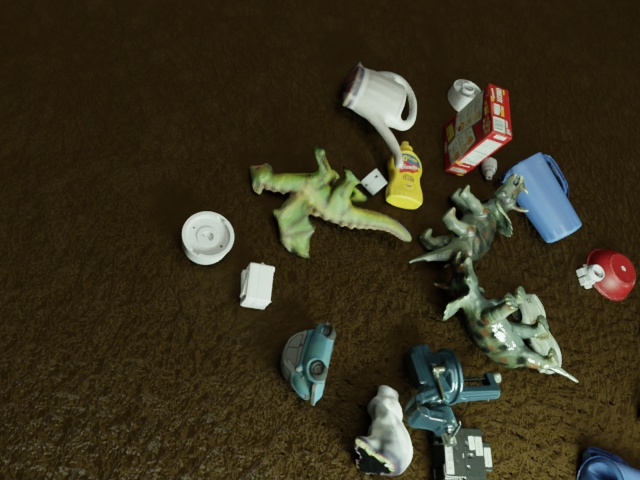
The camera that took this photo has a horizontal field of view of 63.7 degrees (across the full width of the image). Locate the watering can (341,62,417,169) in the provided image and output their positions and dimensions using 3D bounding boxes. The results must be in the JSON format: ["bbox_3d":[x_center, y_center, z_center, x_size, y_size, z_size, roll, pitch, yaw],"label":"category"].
[{"bbox_3d":[0.159,-0.356,1.396,0.224,0.102,0.356,22,52,-11],"label":"watering can"}]

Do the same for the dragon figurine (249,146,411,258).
[{"bbox_3d":[0.004,-0.062,1.226,0.411,0.121,0.245,41,75,3],"label":"dragon figurine"}]

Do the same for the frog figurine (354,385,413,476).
[{"bbox_3d":[0.142,0.384,1.044,0.162,0.122,0.135,-49,123,-40],"label":"frog figurine"}]
